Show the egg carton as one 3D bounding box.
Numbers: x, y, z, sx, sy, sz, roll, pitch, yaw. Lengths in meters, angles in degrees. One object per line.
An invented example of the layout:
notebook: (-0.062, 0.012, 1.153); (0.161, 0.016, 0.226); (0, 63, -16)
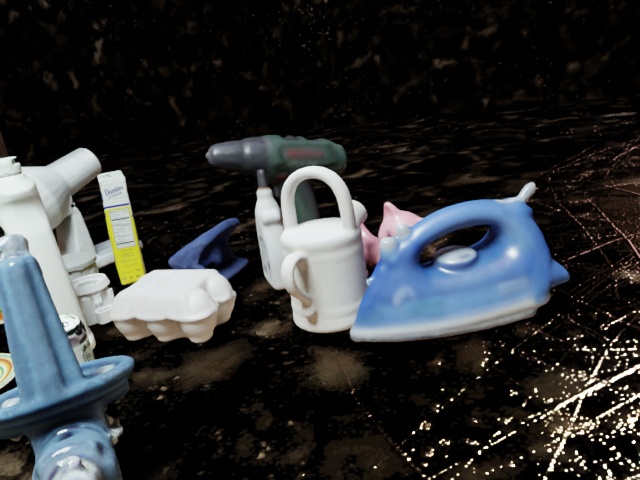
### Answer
egg carton: (-0.189, 0.084, 0.745); (0.150, 0.069, 0.107); (-2, 19, 18)

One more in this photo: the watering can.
watering can: (0.004, 0.002, 0.705); (0.100, 0.194, 0.173); (-5, 18, 10)

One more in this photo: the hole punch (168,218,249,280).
hole punch: (-0.182, 0.018, 0.910); (0.100, 0.091, 0.109); (-1, 20, 22)

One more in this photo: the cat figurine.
cat figurine: (0.097, 0.000, 0.795); (0.067, 0.118, 0.127); (-24, 24, -40)

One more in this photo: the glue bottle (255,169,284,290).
glue bottle: (-0.072, -0.018, 0.836); (0.037, 0.173, 0.078); (-13, 19, -14)

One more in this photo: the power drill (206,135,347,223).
power drill: (-0.057, -0.073, 0.938); (0.230, 0.208, 0.075); (-17, 20, -23)

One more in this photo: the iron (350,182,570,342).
iron: (0.149, 0.023, 0.661); (0.258, 0.141, 0.118); (-13, 19, -13)

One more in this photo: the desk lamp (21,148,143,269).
desk lamp: (-0.453, -0.048, 1.035); (0.117, 0.214, 0.204); (4, 22, 34)

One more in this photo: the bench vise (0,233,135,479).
bench vise: (-0.188, 0.108, 0.432); (0.206, 0.220, 0.122); (10, 26, 44)
